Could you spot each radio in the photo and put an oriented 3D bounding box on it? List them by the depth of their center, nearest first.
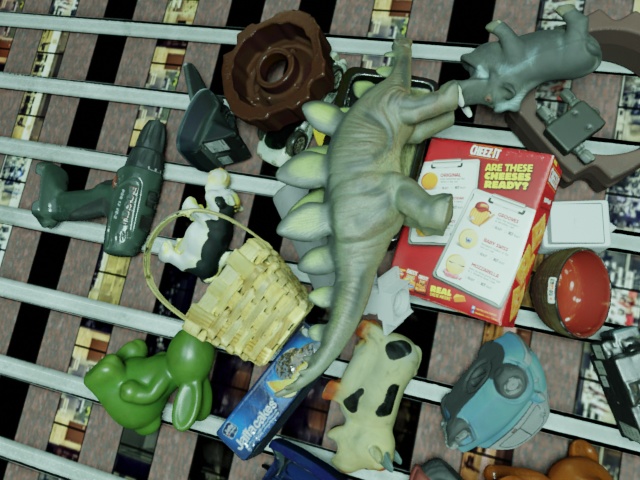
[{"bbox_3d":[0.067,-0.111,0.720,0.131,0.073,0.229,15,77,6],"label":"radio"}]

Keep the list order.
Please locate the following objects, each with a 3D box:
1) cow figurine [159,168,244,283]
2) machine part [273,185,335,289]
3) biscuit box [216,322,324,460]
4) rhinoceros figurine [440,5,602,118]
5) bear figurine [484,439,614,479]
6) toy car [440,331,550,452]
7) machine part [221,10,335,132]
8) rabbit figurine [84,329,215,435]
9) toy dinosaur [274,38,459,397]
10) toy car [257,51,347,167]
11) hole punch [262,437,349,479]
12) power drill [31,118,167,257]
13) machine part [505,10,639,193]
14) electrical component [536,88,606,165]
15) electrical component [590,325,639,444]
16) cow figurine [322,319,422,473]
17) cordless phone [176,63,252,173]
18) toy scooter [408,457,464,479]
[{"bbox_3d":[-0.165,-0.023,0.824,0.098,0.068,0.167,29,91,12],"label":"cow figurine"},{"bbox_3d":[-0.002,-0.002,0.776,0.079,0.079,0.243,-28,75,7],"label":"machine part"},{"bbox_3d":[-0.055,0.211,0.755,0.059,0.062,0.202,38,90,18],"label":"biscuit box"},{"bbox_3d":[0.245,-0.214,0.674,0.190,0.073,0.112,-14,82,21],"label":"rhinoceros figurine"},{"bbox_3d":[0.270,0.300,0.601,0.196,0.132,0.120,-10,71,-12],"label":"bear figurine"},{"bbox_3d":[0.228,0.204,0.669,0.103,0.109,0.161,35,98,-1],"label":"toy car"},{"bbox_3d":[-0.062,-0.247,0.794,0.180,0.056,0.179,-6,74,21],"label":"machine part"},{"bbox_3d":[-0.220,0.197,0.768,0.170,0.121,0.159,-34,80,8],"label":"rabbit figurine"},{"bbox_3d":[0.053,-0.050,0.624,0.199,0.105,0.471,5,69,12],"label":"toy dinosaur"},{"bbox_3d":[-0.029,-0.205,0.833,0.074,0.056,0.201,28,86,24],"label":"toy car"},{"bbox_3d":[-0.020,0.312,0.699,0.142,0.115,0.092,22,93,18],"label":"hole punch"},{"bbox_3d":[-0.358,-0.089,0.886,0.207,0.086,0.232,3,83,7],"label":"power drill"},{"bbox_3d":[0.369,-0.181,0.713,0.201,0.087,0.201,-35,74,4],"label":"machine part"},{"bbox_3d":[0.315,-0.139,0.663,0.063,0.021,0.094,-36,73,5],"label":"electrical component"},{"bbox_3d":[0.372,0.169,0.631,0.058,0.115,0.134,-18,78,8],"label":"electrical component"},{"bbox_3d":[0.072,0.216,0.715,0.127,0.085,0.195,26,86,23],"label":"cow figurine"},{"bbox_3d":[-0.181,-0.205,0.820,0.089,0.146,0.184,-20,79,3],"label":"cordless phone"},{"bbox_3d":[0.161,0.375,0.666,0.184,0.075,0.135,44,90,13],"label":"toy scooter"}]
